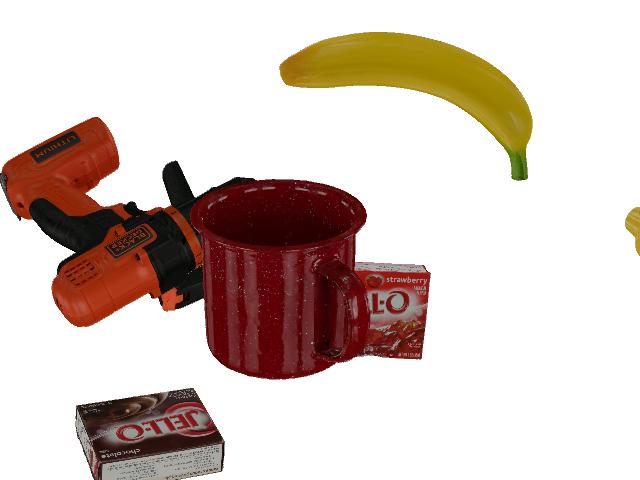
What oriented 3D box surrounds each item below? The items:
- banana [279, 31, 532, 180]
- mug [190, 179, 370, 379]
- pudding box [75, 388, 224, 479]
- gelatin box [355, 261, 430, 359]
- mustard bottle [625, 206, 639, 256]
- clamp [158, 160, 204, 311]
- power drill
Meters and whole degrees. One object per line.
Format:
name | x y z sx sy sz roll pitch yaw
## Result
banana | 0.072 -0.107 0.744 0.197 0.069 0.037 21 -2 -11
mug | -0.014 0.025 0.569 0.093 0.081 0.117 -20 32 -36
pudding box | -0.150 0.174 0.937 0.113 0.039 0.090 -8 26 -22
gelatin box | 0.040 0.056 0.854 0.089 0.073 0.030 3 14 -7
mustard bottle | 0.260 0.024 0.647 0.096 0.058 0.192 -22 34 -23
clamp | -0.120 -0.007 1.060 0.165 0.036 0.209 20 39 14
power drill | -0.158 -0.029 0.856 0.184 0.057 0.188 -31 45 -22
